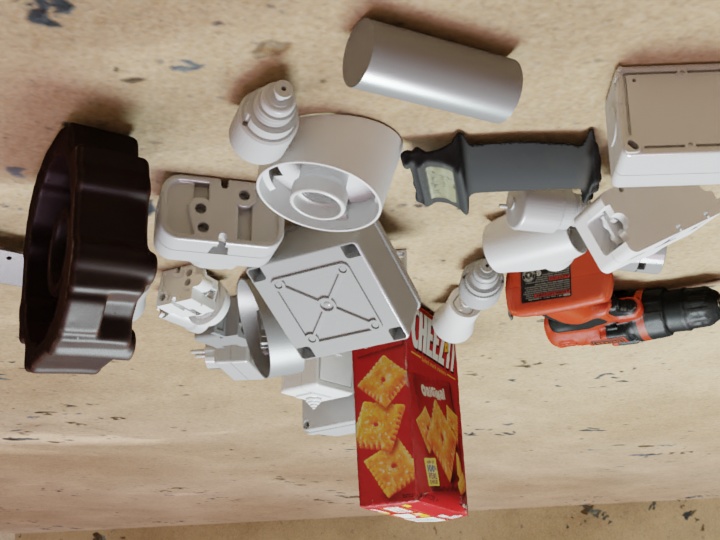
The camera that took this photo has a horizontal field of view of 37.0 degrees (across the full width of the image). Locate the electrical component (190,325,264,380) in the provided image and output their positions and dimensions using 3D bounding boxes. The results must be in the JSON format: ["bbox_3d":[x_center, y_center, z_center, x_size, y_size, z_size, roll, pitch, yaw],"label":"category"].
[{"bbox_3d":[-0.154,0.094,1.221,0.076,0.047,0.083,-3,160,8],"label":"electrical component"}]

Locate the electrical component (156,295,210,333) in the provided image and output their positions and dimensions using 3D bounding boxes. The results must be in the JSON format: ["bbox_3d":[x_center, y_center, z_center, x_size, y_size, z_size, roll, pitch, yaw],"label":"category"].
[{"bbox_3d":[-0.175,0.039,1.078,0.046,0.040,0.040,23,150,-38],"label":"electrical component"}]

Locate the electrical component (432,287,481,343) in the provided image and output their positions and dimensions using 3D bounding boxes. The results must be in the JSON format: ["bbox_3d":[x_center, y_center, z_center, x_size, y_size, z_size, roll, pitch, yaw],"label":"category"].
[{"bbox_3d":[0.101,0.043,1.092,0.044,0.044,0.065,2,156,-8],"label":"electrical component"}]

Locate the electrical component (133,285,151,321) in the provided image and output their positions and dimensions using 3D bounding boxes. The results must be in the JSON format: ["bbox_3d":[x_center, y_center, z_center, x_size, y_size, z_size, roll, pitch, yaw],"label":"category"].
[{"bbox_3d":[-0.220,0.019,1.021,0.044,0.044,0.065,7,155,-20],"label":"electrical component"}]

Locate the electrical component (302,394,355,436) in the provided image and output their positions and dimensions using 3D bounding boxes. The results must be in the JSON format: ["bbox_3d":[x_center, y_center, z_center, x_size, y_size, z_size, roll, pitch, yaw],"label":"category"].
[{"bbox_3d":[-0.012,0.130,1.237,0.109,0.108,0.056,-18,157,41],"label":"electrical component"}]

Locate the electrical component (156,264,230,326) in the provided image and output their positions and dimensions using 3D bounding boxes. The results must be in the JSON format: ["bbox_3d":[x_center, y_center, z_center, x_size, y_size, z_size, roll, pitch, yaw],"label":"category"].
[{"bbox_3d":[-0.158,0.025,1.030,0.066,0.048,0.055,-12,150,31],"label":"electrical component"}]

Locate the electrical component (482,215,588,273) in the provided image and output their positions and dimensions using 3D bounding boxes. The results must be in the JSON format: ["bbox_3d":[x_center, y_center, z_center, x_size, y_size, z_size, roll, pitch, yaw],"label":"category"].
[{"bbox_3d":[0.156,-0.022,0.902,0.077,0.043,0.079,-15,156,36],"label":"electrical component"}]

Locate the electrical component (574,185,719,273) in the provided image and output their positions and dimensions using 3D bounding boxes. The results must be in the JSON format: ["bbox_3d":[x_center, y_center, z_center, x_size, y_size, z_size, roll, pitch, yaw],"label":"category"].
[{"bbox_3d":[0.211,-0.040,0.794,0.089,0.050,0.055,-23,168,-20],"label":"electrical component"}]

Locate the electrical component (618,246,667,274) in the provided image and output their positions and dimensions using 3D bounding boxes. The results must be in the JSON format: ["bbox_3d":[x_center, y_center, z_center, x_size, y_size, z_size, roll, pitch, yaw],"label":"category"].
[{"bbox_3d":[0.221,-0.025,0.879,0.047,0.055,0.055,3,161,2],"label":"electrical component"}]

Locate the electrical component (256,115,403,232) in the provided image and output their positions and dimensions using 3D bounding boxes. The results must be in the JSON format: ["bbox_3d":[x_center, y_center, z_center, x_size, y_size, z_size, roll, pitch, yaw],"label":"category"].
[{"bbox_3d":[-0.023,-0.072,0.763,0.099,0.064,0.099,10,153,5],"label":"electrical component"}]

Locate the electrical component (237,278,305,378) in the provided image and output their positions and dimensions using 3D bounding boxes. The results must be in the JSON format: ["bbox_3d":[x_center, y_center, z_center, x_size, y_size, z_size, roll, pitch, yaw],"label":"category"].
[{"bbox_3d":[-0.084,0.055,1.045,0.064,0.099,0.099,-4,161,-8],"label":"electrical component"}]

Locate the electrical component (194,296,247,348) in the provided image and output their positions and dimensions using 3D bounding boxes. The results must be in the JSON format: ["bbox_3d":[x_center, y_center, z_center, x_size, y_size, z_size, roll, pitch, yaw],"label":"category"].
[{"bbox_3d":[-0.137,0.057,1.125,0.064,0.042,0.081,-11,157,31],"label":"electrical component"}]

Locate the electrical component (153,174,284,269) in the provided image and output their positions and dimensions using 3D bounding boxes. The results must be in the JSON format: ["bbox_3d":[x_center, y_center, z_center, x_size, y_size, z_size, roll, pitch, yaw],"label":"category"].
[{"bbox_3d":[-0.112,-0.036,0.843,0.095,0.053,0.059,5,160,-16],"label":"electrical component"}]

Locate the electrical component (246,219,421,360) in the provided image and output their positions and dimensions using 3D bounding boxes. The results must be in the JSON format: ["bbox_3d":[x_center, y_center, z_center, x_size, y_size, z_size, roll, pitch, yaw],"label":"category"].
[{"bbox_3d":[-0.021,0.012,0.899,0.109,0.056,0.108,-14,123,26],"label":"electrical component"}]

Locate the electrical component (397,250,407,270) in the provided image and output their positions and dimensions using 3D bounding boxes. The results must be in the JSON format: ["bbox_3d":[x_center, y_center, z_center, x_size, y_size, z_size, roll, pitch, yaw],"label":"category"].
[{"bbox_3d":[0.000,0.000,0.966,0.081,0.042,0.063,-6,156,13],"label":"electrical component"}]

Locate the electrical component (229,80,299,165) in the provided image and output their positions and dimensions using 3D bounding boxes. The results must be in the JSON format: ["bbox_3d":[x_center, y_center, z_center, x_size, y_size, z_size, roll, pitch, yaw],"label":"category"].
[{"bbox_3d":[-0.058,-0.098,0.688,0.040,0.040,0.078,6,160,-17],"label":"electrical component"}]

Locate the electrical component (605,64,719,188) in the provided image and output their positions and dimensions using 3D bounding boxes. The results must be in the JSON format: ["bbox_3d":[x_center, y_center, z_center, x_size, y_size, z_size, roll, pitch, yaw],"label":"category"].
[{"bbox_3d":[0.207,-0.089,0.681,0.096,0.061,0.061,-1,161,4],"label":"electrical component"}]

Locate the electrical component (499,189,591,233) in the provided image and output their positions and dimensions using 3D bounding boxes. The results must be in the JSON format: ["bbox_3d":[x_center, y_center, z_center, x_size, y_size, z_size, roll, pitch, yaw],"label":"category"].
[{"bbox_3d":[0.149,-0.048,0.831,0.078,0.040,0.040,5,160,-15],"label":"electrical component"}]

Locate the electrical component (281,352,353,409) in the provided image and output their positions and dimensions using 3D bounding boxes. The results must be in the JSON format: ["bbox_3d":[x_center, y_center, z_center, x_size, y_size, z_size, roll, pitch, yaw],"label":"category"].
[{"bbox_3d":[-0.043,0.103,1.174,0.061,0.096,0.062,-17,155,38],"label":"electrical component"}]

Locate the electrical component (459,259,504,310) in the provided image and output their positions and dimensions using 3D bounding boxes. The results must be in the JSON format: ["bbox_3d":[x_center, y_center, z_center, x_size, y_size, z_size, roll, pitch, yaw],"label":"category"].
[{"bbox_3d":[0.114,0.009,0.993,0.040,0.040,0.078,0,161,0],"label":"electrical component"}]
